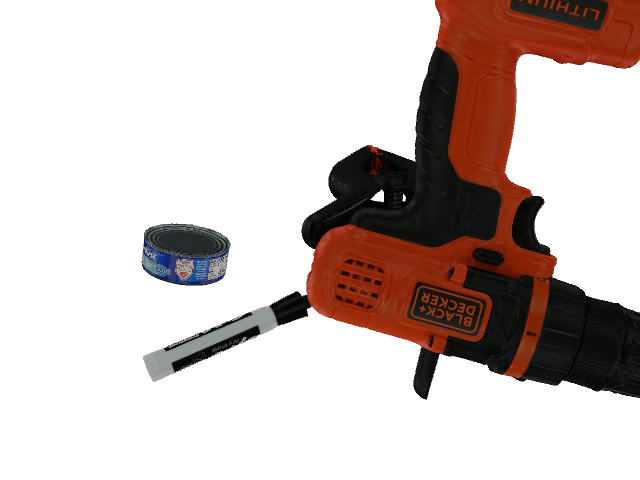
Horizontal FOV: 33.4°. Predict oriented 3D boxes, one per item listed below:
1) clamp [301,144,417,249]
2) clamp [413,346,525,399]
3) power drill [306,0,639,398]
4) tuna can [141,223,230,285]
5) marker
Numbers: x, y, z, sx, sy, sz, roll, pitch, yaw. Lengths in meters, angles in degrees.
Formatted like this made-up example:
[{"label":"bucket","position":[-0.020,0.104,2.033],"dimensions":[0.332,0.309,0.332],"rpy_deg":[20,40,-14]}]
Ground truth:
[{"label":"clamp","position":[0.068,-0.034,0.857],"dimensions":[0.164,0.036,0.210],"rpy_deg":[4,20,-2]},{"label":"clamp","position":[0.142,0.089,1.096],"dimensions":[0.120,0.171,0.039],"rpy_deg":[2,-43,-12]},{"label":"power drill","position":[0.101,-0.028,0.505],"dimensions":[0.184,0.188,0.057],"rpy_deg":[15,5,0]},{"label":"tuna can","position":[-0.134,0.014,1.058],"dimensions":[0.086,0.034,0.086],"rpy_deg":[9,19,-3]},{"label":"marker","position":[-0.062,0.064,0.728],"dimensions":[0.121,0.020,0.020],"rpy_deg":[-22,6,-14]}]
